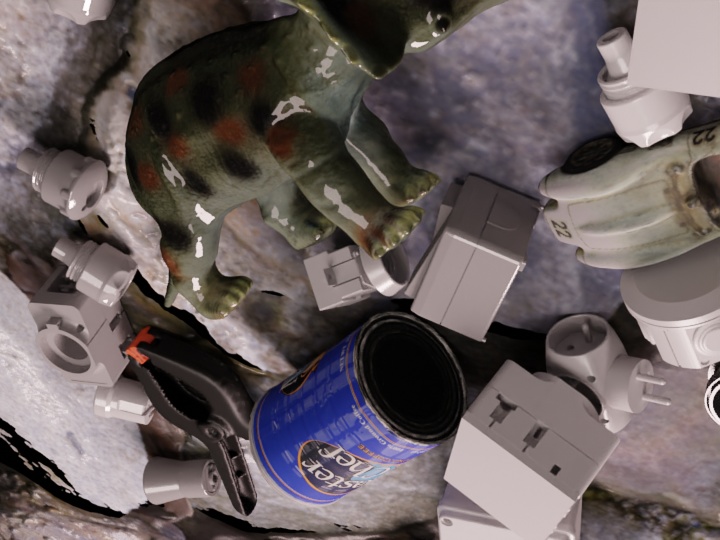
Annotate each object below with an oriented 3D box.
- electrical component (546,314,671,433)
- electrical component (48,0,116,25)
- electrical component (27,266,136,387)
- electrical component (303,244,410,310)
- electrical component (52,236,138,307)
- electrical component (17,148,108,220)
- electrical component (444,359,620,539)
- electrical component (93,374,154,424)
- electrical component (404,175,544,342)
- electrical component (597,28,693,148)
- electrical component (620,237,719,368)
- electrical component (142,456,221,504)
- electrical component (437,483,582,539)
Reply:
[{"bbox_3d":[0.172,0.075,0.727,0.079,0.044,0.077,10,136,41],"label":"electrical component"},{"bbox_3d":[-0.167,-0.185,0.654,0.043,0.043,0.062,28,134,-1],"label":"electrical component"},{"bbox_3d":[-0.228,0.049,0.882,0.050,0.055,0.089,3,131,21],"label":"electrical component"},{"bbox_3d":[0.000,0.000,0.738,0.055,0.066,0.048,-21,84,27],"label":"electrical component"},{"bbox_3d":[-0.208,-0.003,0.835,0.062,0.043,0.043,31,135,-3],"label":"electrical component"},{"bbox_3d":[-0.219,-0.068,0.782,0.062,0.048,0.048,27,135,9],"label":"electrical component"},{"bbox_3d":[0.118,0.131,0.758,0.089,0.061,0.150,36,159,15],"label":"electrical component"},{"bbox_3d":[-0.204,0.113,0.942,0.046,0.040,0.040,14,134,5],"label":"electrical component"},{"bbox_3d":[0.070,-0.004,0.697,0.061,0.061,0.096,23,135,3],"label":"electrical component"},{"bbox_3d":[0.151,-0.102,0.586,0.043,0.043,0.062,-18,120,35],"label":"electrical component"},{"bbox_3d":[0.201,0.015,0.644,0.080,0.080,0.051,-9,130,30],"label":"electrical component"},{"bbox_3d":[-0.162,0.193,0.994,0.065,0.044,0.044,-7,126,23],"label":"electrical component"},{"bbox_3d":[0.123,0.220,0.878,0.109,0.056,0.108,8,132,18],"label":"electrical component"}]
